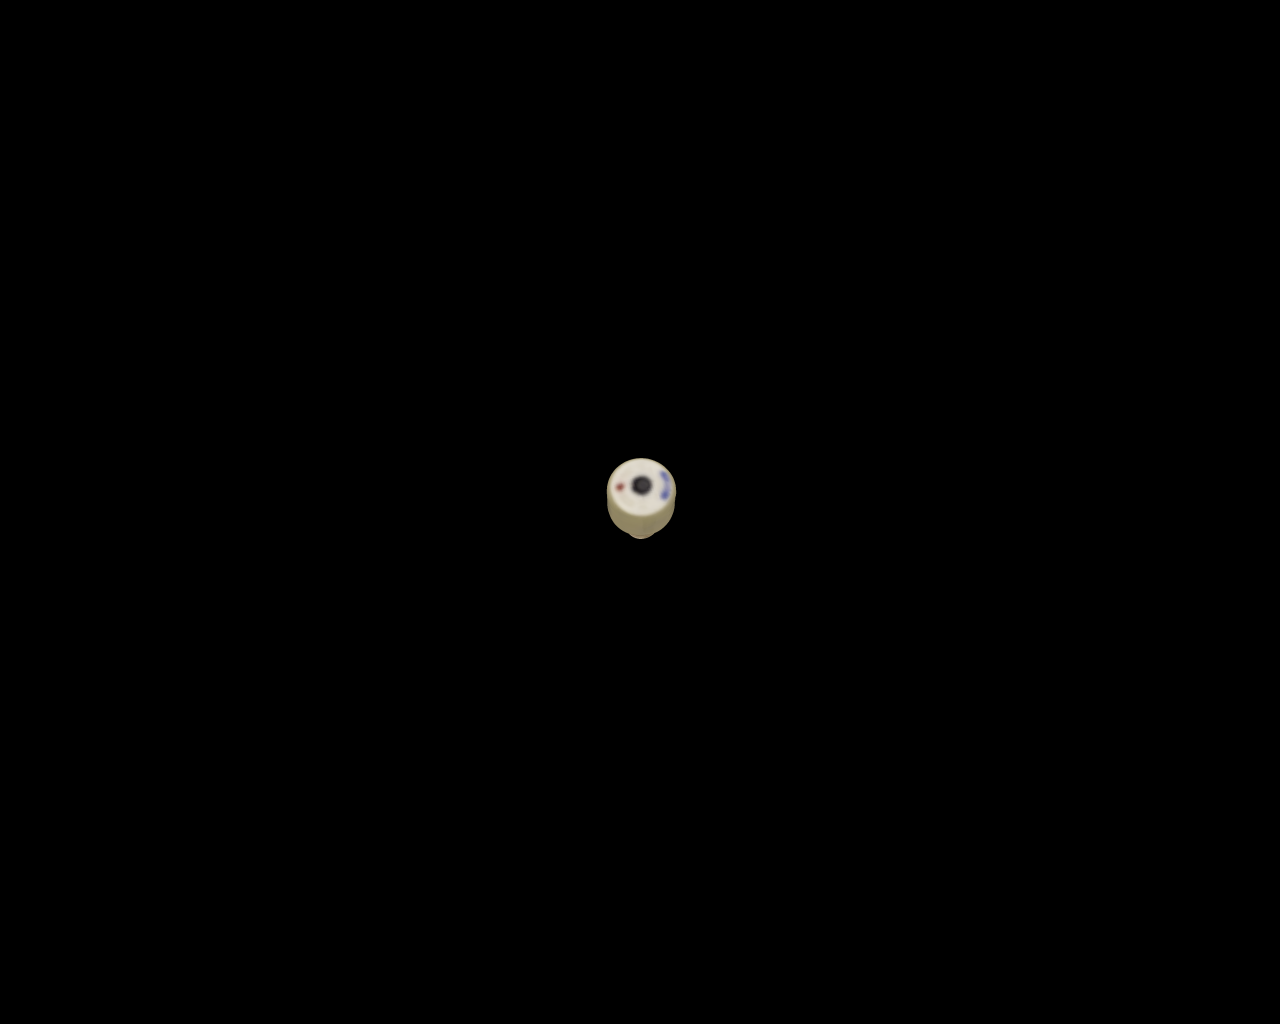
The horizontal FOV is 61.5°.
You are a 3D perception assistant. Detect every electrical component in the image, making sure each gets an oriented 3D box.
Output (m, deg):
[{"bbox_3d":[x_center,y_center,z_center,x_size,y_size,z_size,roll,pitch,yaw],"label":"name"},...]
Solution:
[{"bbox_3d":[0.001,-0.003,0.650,0.040,0.040,0.078,0,-22,0],"label":"electrical component"}]
